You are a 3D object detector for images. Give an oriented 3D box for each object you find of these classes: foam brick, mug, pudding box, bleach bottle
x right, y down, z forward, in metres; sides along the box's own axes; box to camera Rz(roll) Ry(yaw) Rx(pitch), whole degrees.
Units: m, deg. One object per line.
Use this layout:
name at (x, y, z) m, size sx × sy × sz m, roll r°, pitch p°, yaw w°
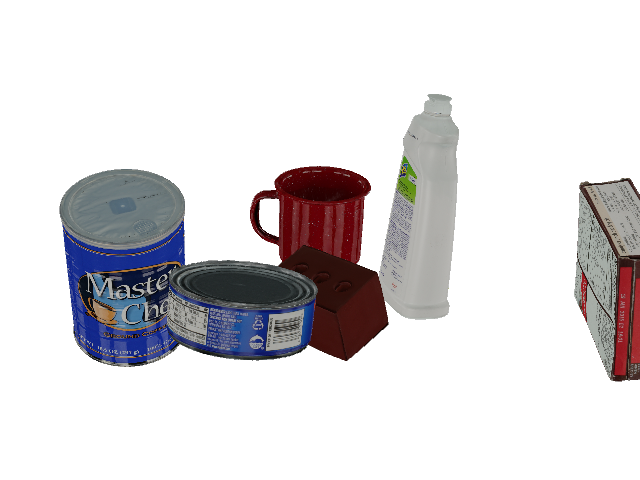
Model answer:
foam brick at (0.004, 0.047, 0.819) m, size 0.078 × 0.051 × 0.052 m, roll 20°, pitch 45°, yaw 37°
mug at (-0.012, -0.019, 1.044) m, size 0.117 × 0.081 × 0.093 m, roll 4°, pitch 26°, yaw 4°
pudding box at (0.193, 0.023, 0.685) m, size 0.039 × 0.090 × 0.113 m, roll -4°, pitch 27°, yaw 0°
bleach bottle at (0.122, -0.042, 1.237) m, size 0.068 × 0.251 × 0.103 m, roll -1°, pitch 22°, yaw -22°

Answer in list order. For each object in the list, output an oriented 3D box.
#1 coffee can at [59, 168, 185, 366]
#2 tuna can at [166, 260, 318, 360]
coffee can at (-0.168, 0.024, 0.924) m, size 0.103 × 0.140 × 0.103 m, roll 3°, pitch 39°, yaw -2°
tuna can at (-0.046, 0.039, 0.616) m, size 0.086 × 0.034 × 0.086 m, roll 6°, pitch 14°, yaw -2°
